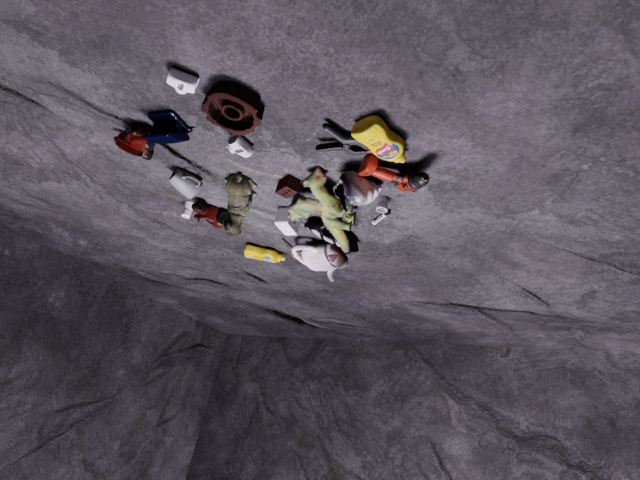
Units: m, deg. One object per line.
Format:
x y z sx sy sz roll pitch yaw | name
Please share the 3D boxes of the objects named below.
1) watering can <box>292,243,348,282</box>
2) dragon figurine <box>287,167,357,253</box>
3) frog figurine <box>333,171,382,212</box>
0.030 0.097 2.286 0.223 0.106 0.343 -9 -33 38 | watering can
0.006 -0.092 1.825 0.243 0.125 0.400 10 -42 4 | dragon figurine
0.136 -0.167 1.655 0.160 0.120 0.140 -13 31 -21 | frog figurine
